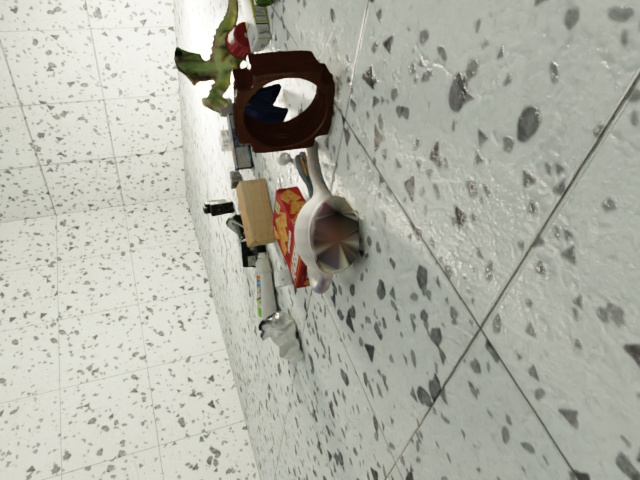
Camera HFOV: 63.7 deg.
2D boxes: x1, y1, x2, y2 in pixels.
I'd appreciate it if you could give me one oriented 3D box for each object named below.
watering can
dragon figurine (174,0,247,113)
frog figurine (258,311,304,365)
[{"bbox_3d":[0.003,-0.055,1.098,0.224,0.104,0.348,178,91,-73],"label":"watering can"},{"bbox_3d":[-0.333,-0.583,1.605,0.121,0.243,0.414,133,124,-72],"label":"dragon figurine"},{"bbox_3d":[-0.105,0.304,1.619,0.160,0.125,0.134,31,129,18],"label":"frog figurine"}]
